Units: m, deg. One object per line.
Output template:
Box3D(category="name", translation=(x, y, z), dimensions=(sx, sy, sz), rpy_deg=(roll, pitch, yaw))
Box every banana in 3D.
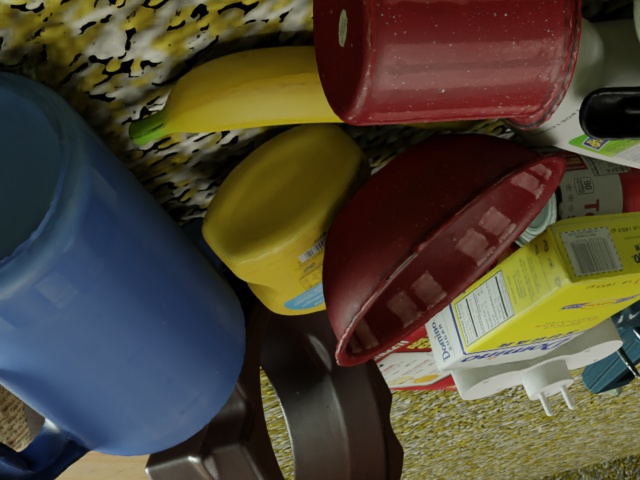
Box3D(category="banana", translation=(0.009, -0.072, 0.522), dimensions=(0.197, 0.037, 0.070), rpy_deg=(-4, 176, -26))

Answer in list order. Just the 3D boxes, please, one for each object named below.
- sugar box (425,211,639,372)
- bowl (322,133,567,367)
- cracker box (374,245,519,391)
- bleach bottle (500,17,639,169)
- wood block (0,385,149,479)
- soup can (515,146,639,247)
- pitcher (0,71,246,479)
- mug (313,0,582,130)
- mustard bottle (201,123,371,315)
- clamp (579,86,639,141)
Box3D(category="sugar box", translation=(0.148, 0.038, 0.695), dimensions=(0.093, 0.048, 0.176), rpy_deg=(-5, 156, -22))
Box3D(category="bowl", translation=(0.054, -0.005, 0.572), dimensions=(0.162, 0.055, 0.162), rpy_deg=(-37, 162, -14))
Box3D(category="cracker box", translation=(0.107, 0.065, 0.893), dimensions=(0.164, 0.072, 0.213), rpy_deg=(-33, 153, 33))
Box3D(category="bleach bottle", translation=(0.184, -0.083, 0.583), dimensions=(0.250, 0.068, 0.103), rpy_deg=(5, 150, -39))
Box3D(category="wood block", translation=(-0.173, 0.119, 0.749), dimensions=(0.090, 0.091, 0.205), rpy_deg=(-26, 158, 20))
Box3D(category="soup can", translation=(0.180, -0.030, 0.705), dimensions=(0.102, 0.068, 0.069), rpy_deg=(-7, 158, -22))
Box3D(category="pitcher", translation=(-0.131, 0.029, 0.529), dimensions=(0.145, 0.149, 0.243), rpy_deg=(-13, 157, 4))
Box3D(category="mug", translation=(0.042, -0.091, 0.437), dimensions=(0.081, 0.093, 0.117), rpy_deg=(-5, -166, -15))
Box3D(category="mustard bottle", translation=(-0.005, 0.000, 0.649), dimensions=(0.096, 0.058, 0.191), rpy_deg=(-43, 160, -4))
Box3D(category="clamp", translation=(0.238, -0.063, 0.516), dimensions=(0.165, 0.036, 0.209), rpy_deg=(18, -155, 38))
